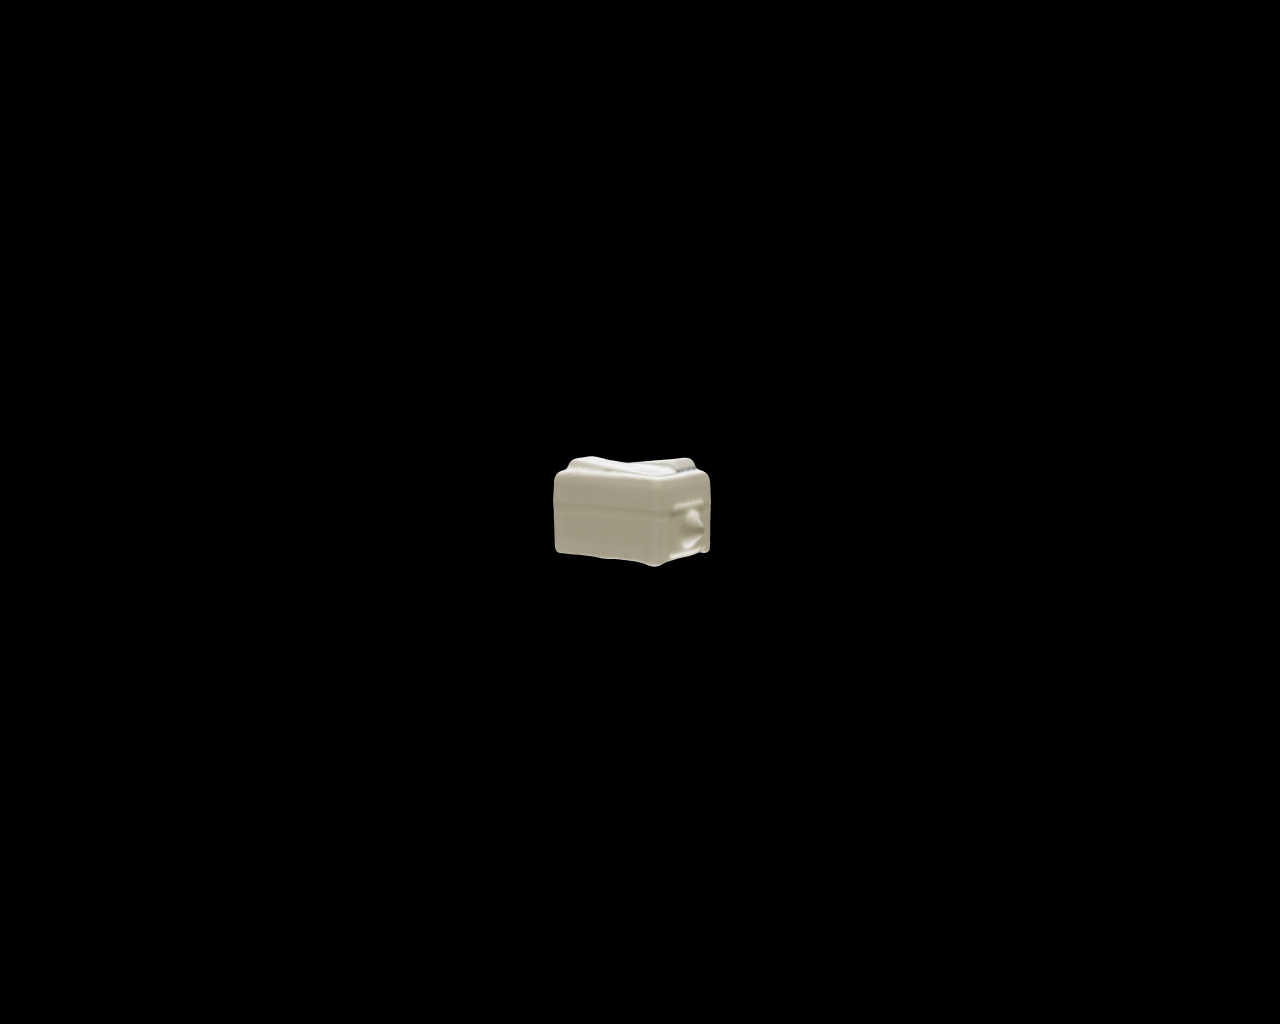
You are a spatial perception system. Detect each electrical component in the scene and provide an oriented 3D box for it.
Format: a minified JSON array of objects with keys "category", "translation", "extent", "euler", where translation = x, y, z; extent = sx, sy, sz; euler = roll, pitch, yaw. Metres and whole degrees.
[{"category":"electrical component","translation":[0.001,-0.003,0.650],"extent":[0.096,0.061,0.062],"euler":[6,9,36]}]
